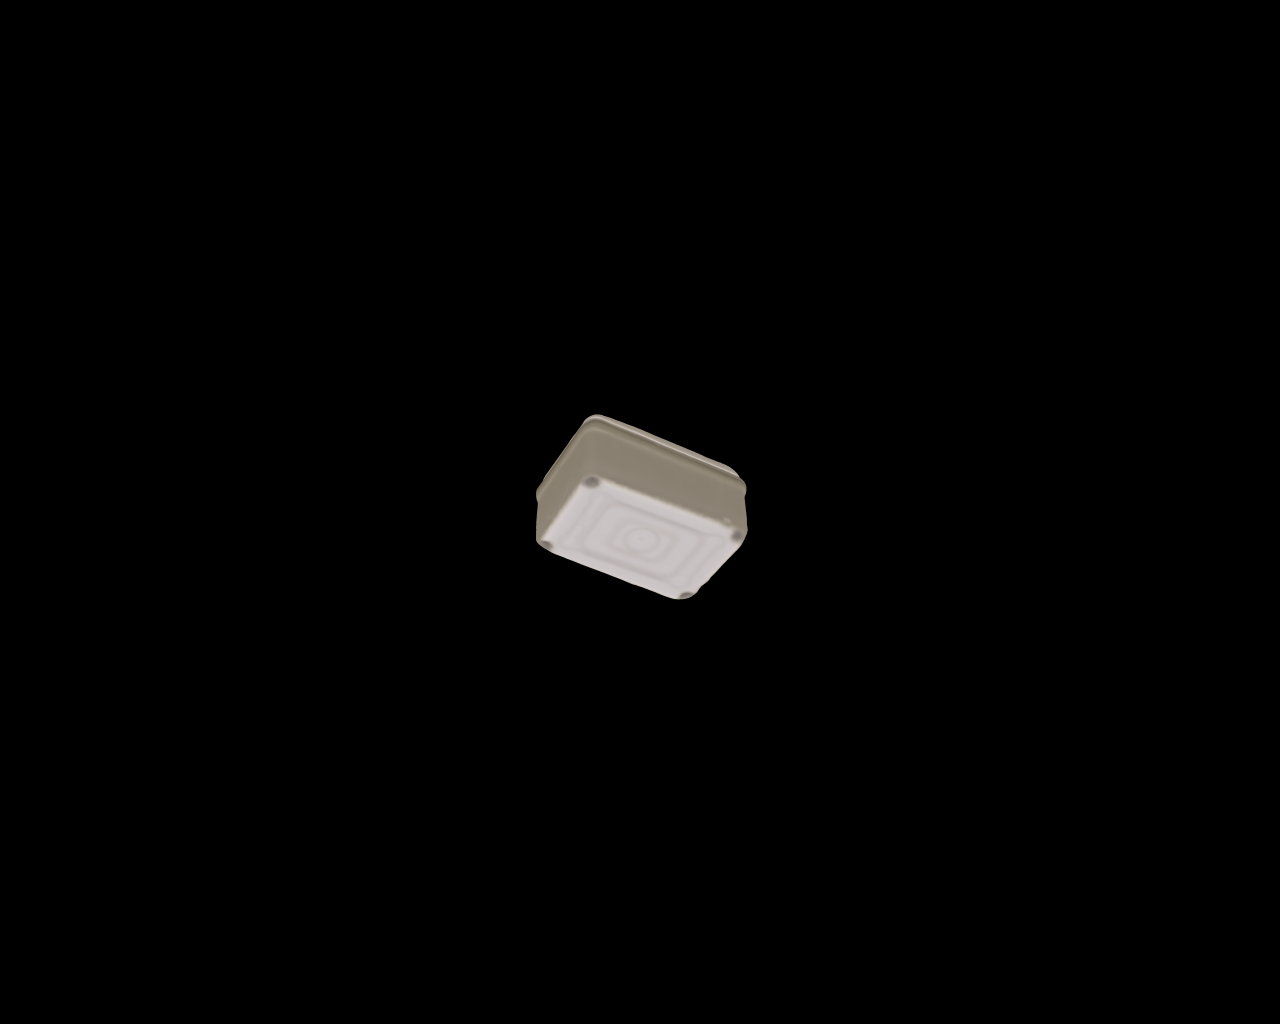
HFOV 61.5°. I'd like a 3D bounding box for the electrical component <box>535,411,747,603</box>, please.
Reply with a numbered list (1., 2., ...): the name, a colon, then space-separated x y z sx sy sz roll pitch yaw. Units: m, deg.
1. electrical component: 0.001 -0.003 0.650 0.113 0.057 0.078 22 -48 -21
